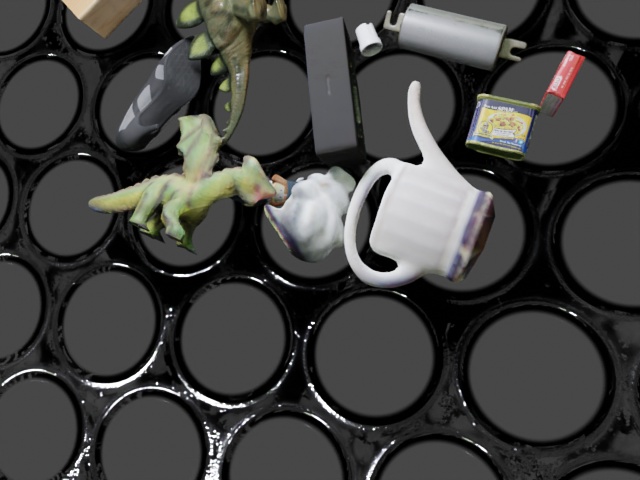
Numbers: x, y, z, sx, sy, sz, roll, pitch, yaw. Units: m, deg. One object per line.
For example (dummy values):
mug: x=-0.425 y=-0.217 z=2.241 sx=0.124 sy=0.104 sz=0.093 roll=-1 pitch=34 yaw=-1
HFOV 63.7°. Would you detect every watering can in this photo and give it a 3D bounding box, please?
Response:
watering can: x=0.174 y=-0.077 z=0.833 sx=0.225 sy=0.103 sz=0.349 roll=21 pitch=87 yaw=14

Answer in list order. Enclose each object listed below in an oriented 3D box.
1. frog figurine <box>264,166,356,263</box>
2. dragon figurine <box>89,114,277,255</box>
frog figurine: x=0.003 y=-0.044 z=0.866 sx=0.159 sy=0.124 sz=0.136 roll=-33 pitch=109 yaw=-2
dragon figurine: x=-0.258 y=-0.115 z=0.935 sx=0.412 sy=0.120 sz=0.244 roll=19 pitch=80 yaw=29
